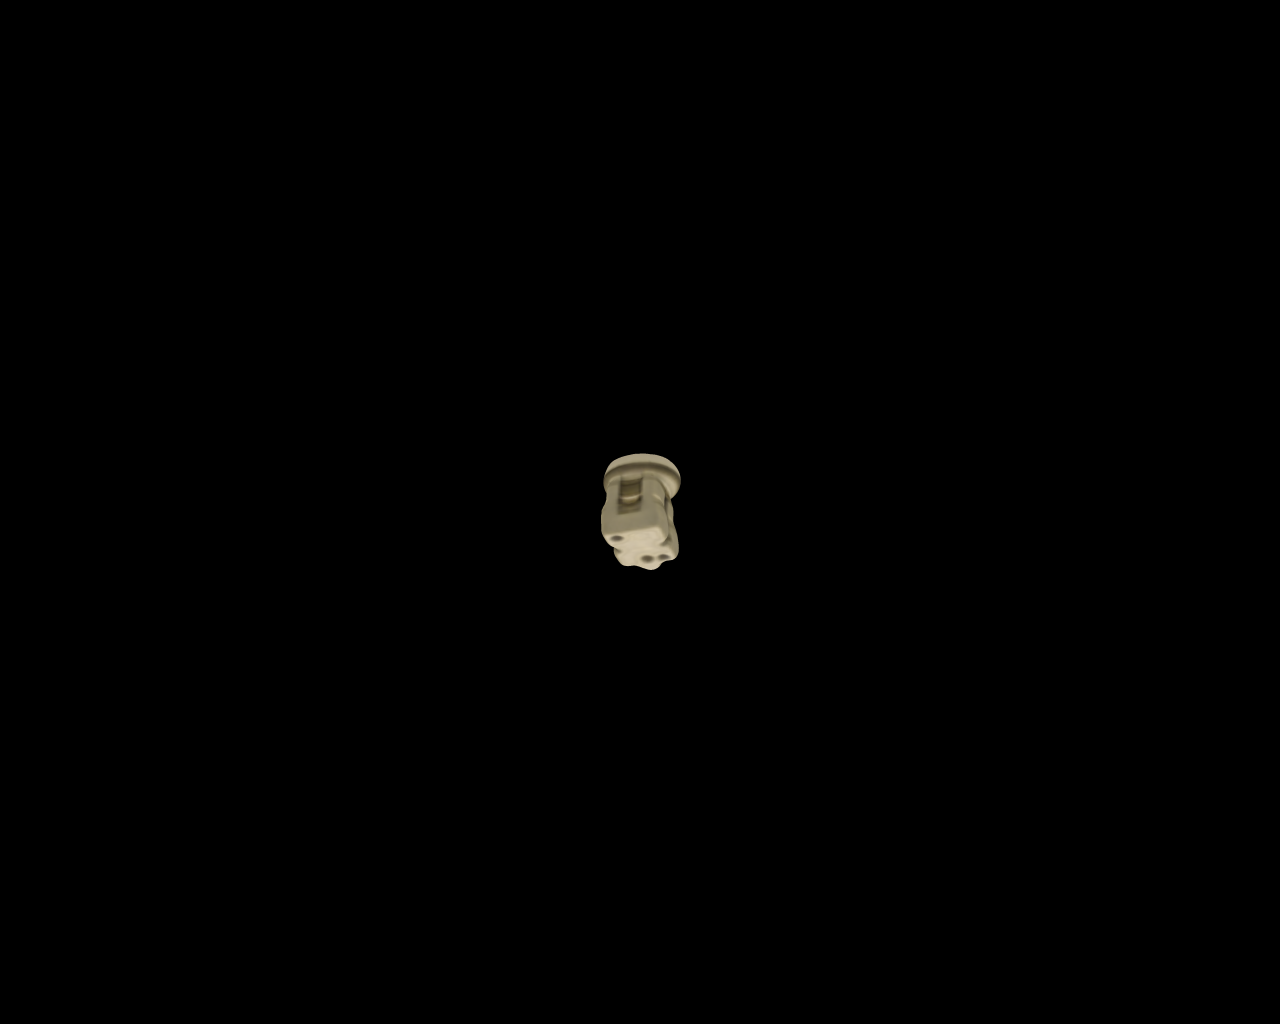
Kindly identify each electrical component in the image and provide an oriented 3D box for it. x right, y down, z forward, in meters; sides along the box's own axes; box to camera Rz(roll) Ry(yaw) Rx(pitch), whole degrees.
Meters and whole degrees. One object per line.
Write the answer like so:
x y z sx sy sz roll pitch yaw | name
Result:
0.001 -0.003 0.650 0.048 0.055 0.066 -8 -31 13 | electrical component
